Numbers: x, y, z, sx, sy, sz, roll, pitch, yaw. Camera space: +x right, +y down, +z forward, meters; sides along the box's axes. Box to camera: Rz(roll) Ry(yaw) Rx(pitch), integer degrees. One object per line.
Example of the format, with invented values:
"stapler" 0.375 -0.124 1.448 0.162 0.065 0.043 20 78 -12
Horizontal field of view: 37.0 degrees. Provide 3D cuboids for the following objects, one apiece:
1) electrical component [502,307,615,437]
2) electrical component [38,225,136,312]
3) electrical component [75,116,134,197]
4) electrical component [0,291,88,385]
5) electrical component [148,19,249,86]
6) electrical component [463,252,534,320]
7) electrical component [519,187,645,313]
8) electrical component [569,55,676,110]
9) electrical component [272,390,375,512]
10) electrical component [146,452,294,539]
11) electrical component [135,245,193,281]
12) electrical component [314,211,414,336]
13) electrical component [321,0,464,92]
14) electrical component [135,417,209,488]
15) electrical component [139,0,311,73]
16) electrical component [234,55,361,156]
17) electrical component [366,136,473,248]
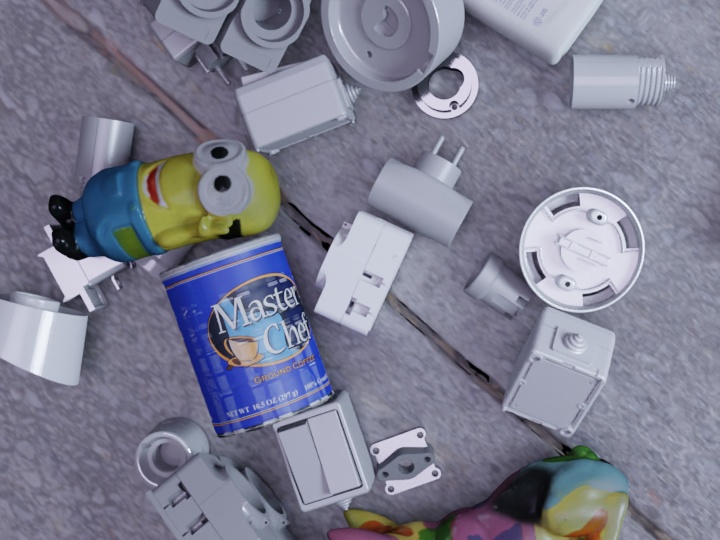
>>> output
"electrical component" 0.160 0.074 0.852 0.062 0.061 0.096 22 137 5
"electrical component" -0.230 -0.008 0.916 0.064 0.042 0.081 -29 91 4
"electrical component" -0.218 -0.087 0.908 0.043 0.043 0.081 9 94 5
"electrical component" -0.277 0.053 0.898 0.099 0.099 0.064 14 89 5
"electrical component" -0.122 -0.189 0.890 0.066 0.047 0.076 -36 89 7
"electrical component" 0.115 0.014 0.881 0.046 0.040 0.040 35 96 -2
"electrical component" 0.176 -0.016 0.860 0.099 0.064 0.099 0 93 6
"electrical component" 0.210 -0.150 0.858 0.081 0.043 0.043 1 94 6
"electrical component" -0.028 0.157 0.894 0.062 0.061 0.096 -19 91 7
"electrical component" -0.077 0.234 0.858 0.060 0.105 0.186 -40 73 0
"electrical component" -0.165 -0.018 0.910 0.040 0.040 0.046 38 90 3
"electrical component" 0.000 0.000 0.887 0.056 0.050 0.089 25 96 4
"electrical component" 0.030 -0.200 0.842 0.108 0.060 0.108 19 127 28
"electrical component" -0.161 0.157 0.915 0.055 0.047 0.055 0 94 6
"electrical component" -0.074 -0.255 0.807 0.105 0.060 0.186 20 106 -30
"electrical component" -0.048 -0.139 0.877 0.096 0.062 0.061 -20 91 7
"electrical component" 0.057 -0.071 0.880 0.077 0.043 0.079 29 88 4
